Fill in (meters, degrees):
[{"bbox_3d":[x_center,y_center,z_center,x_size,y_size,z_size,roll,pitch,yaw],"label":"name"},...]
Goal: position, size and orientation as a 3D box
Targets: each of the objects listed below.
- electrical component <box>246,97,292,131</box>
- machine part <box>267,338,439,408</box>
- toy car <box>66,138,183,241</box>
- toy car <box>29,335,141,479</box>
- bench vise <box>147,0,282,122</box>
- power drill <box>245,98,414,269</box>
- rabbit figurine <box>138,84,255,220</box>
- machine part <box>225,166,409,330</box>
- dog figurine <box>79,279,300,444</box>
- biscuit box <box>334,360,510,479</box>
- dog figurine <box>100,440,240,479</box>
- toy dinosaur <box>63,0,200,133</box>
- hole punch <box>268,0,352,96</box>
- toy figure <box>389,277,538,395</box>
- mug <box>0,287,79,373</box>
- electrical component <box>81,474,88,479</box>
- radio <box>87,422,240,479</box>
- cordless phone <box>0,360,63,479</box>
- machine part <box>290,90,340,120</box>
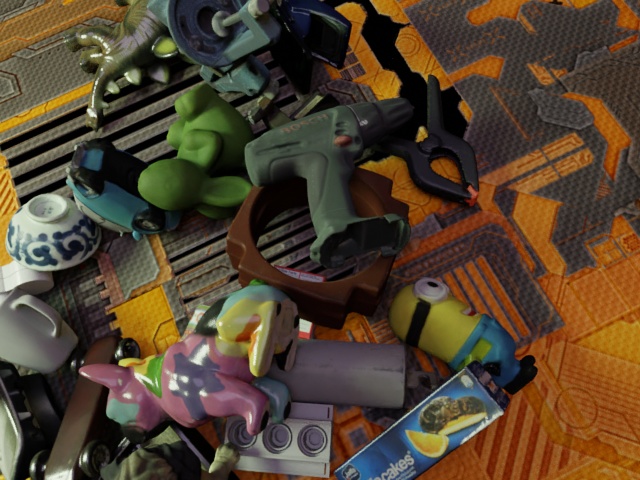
[{"bbox_3d":[-0.062,-0.152,0.761,0.045,0.102,0.078,-39,62,-4],"label":"electrical component"},{"bbox_3d":[0.019,0.160,0.653,0.243,0.079,0.079,1,71,6],"label":"machine part"},{"bbox_3d":[-0.276,-0.059,0.739,0.103,0.161,0.109,-36,43,33],"label":"toy car"},{"bbox_3d":[-0.276,0.205,0.649,0.089,0.053,0.202,-15,44,13],"label":"toy car"},{"bbox_3d":[-0.117,-0.267,0.724,0.129,0.223,0.241,-51,30,-18],"label":"bench vise"},{"bbox_3d":[0.036,-0.078,0.637,0.232,0.086,0.207,-14,63,-9],"label":"power drill"},{"bbox_3d":[-0.168,-0.096,0.736,0.159,0.121,0.170,42,56,-13],"label":"rabbit figurine"},{"bbox_3d":[-0.001,-0.002,0.684,0.202,0.087,0.201,17,58,10],"label":"machine part"},{"bbox_3d":[-0.143,0.131,0.588,0.219,0.108,0.191,5,88,14],"label":"dog figurine"},{"bbox_3d":[0.110,0.218,0.594,0.202,0.062,0.059,-44,70,15],"label":"biscuit box"},{"bbox_3d":[-0.125,0.274,0.492,0.121,0.190,0.172,-31,73,-5],"label":"dog figurine"},{"bbox_3d":[-0.250,-0.380,0.859,0.199,0.105,0.471,22,84,5],"label":"toy dinosaur"},{"bbox_3d":[-0.019,-0.297,0.790,0.092,0.142,0.116,-35,81,-10],"label":"hole punch"},{"bbox_3d":[0.167,0.118,0.651,0.180,0.082,0.089,38,82,13],"label":"toy figure"},{"bbox_3d":[-0.364,0.116,0.689,0.107,0.081,0.109,41,118,-20],"label":"mug"},{"bbox_3d":[-0.313,0.299,0.666,0.094,0.021,0.063,12,72,14],"label":"electrical component"},{"bbox_3d":[-0.152,0.318,0.617,0.230,0.073,0.131,42,79,18],"label":"radio"},{"bbox_3d":[-0.392,0.195,0.619,0.089,0.184,0.147,-37,60,-11],"label":"cordless phone"},{"bbox_3d":[0.014,-0.169,0.772,0.084,0.039,0.139,-44,50,-11],"label":"machine part"}]
